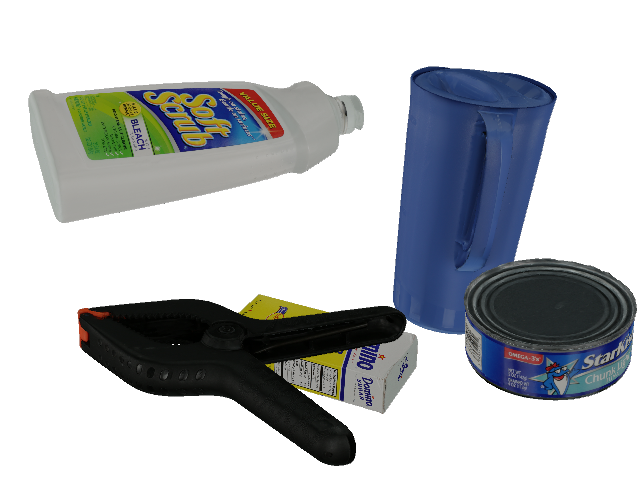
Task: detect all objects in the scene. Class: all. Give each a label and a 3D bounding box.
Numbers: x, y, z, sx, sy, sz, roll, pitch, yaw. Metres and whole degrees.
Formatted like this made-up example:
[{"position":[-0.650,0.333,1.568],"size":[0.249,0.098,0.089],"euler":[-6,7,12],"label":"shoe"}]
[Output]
[{"position":[0.136,-0.033,1.006],"size":[0.145,0.243,0.148],"euler":[24,29,35],"label":"pitcher"},{"position":[-0.051,0.069,0.679],"size":[0.210,0.036,0.164],"euler":[12,25,19],"label":"clamp"},{"position":[0.117,0.045,0.547],"size":[0.086,0.034,0.086],"euler":[-3,28,2],"label":"tuna can"},{"position":[-0.089,-0.085,0.825],"size":[0.250,0.102,0.068],"euler":[-13,-32,-19],"label":"bleach bottle"},{"position":[-0.002,0.106,1.035],"size":[0.176,0.048,0.093],"euler":[10,27,21],"label":"sugar box"}]
